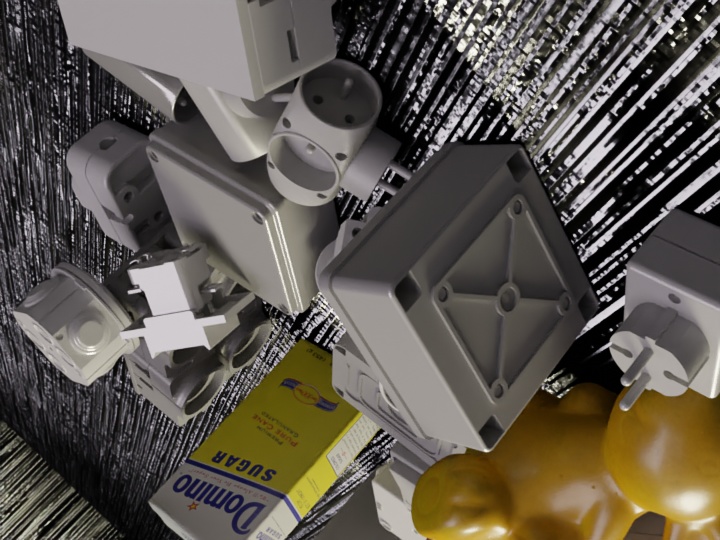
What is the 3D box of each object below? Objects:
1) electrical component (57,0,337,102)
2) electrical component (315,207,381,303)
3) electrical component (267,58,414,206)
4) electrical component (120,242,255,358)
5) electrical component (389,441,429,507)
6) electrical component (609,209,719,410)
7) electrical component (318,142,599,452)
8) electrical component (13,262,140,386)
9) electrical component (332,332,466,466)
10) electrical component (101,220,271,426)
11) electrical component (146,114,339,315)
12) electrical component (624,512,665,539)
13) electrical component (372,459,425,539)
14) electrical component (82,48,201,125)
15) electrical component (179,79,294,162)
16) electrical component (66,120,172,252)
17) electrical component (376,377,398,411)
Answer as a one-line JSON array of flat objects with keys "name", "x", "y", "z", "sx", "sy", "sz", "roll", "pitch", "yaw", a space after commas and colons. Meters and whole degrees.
[{"name": "electrical component", "x": -0.084, "y": -0.147, "z": 0.516, "sx": 0.150, "sy": 0.062, "sz": 0.089, "roll": 23, "pitch": 134, "yaw": 39}, {"name": "electrical component", "x": 0.000, "y": 0.000, "z": 0.645, "sx": 0.048, "sy": 0.066, "sz": 0.055, "roll": 12, "pitch": 168, "yaw": -11}, {"name": "electrical component", "x": -0.005, "y": -0.061, "z": 0.565, "sx": 0.079, "sy": 0.044, "sz": 0.077, "roll": 31, "pitch": 149, "yaw": 0}, {"name": "electrical component", "x": -0.115, "y": 0.017, "z": 0.692, "sx": 0.081, "sy": 0.042, "sz": 0.063, "roll": -10, "pitch": 107, "yaw": 24}, {"name": "electrical component", "x": 0.064, "y": 0.152, "z": 0.776, "sx": 0.062, "sy": 0.061, "sz": 0.096, "roll": 28, "pitch": 151, "yaw": 31}, {"name": "electrical component", "x": 0.132, "y": 0.027, "z": 0.457, "sx": 0.047, "sy": 0.076, "sz": 0.065, "roll": 29, "pitch": 152, "yaw": 30}, {"name": "electrical component", "x": 0.051, "y": 0.011, "z": 0.520, "sx": 0.056, "sy": 0.108, "sz": 0.108, "roll": 7, "pitch": 136, "yaw": 49}, {"name": "electrical component", "x": -0.197, "y": 0.038, "z": 0.750, "sx": 0.080, "sy": 0.051, "sz": 0.080, "roll": 35, "pitch": 154, "yaw": 20}, {"name": "electrical component", "x": 0.042, "y": 0.074, "z": 0.691, "sx": 0.113, "sy": 0.057, "sz": 0.078, "roll": 36, "pitch": 154, "yaw": 18}, {"name": "electrical component", "x": -0.127, "y": 0.039, "z": 0.837, "sx": 0.060, "sy": 0.105, "sz": 0.186, "roll": 37, "pitch": 154, "yaw": 17}, {"name": "electrical component", "x": -0.070, "y": -0.041, "z": 0.684, "sx": 0.109, "sy": 0.056, "sz": 0.108, "roll": 31, "pitch": 152, "yaw": 27}, {"name": "electrical component", "x": 0.178, "y": 0.182, "z": 0.616, "sx": 0.083, "sy": 0.075, "sz": 0.047, "roll": -7, "pitch": 125, "yaw": 47}, {"name": "electrical component", "x": 0.058, "y": 0.193, "z": 0.865, "sx": 0.100, "sy": 0.048, "sz": 0.099, "roll": 31, "pitch": 153, "yaw": 26}, {"name": "electrical component", "x": -0.125, "y": -0.136, "z": 0.634, "sx": 0.077, "sy": 0.043, "sz": 0.079, "roll": 37, "pitch": 154, "yaw": 15}, {"name": "electrical component", "x": -0.063, "y": -0.102, "z": 0.592, "sx": 0.079, "sy": 0.043, "sz": 0.077, "roll": 9, "pitch": 138, "yaw": 51}, {"name": "electrical component", "x": -0.178, "y": -0.063, "z": 0.817, "sx": 0.059, "sy": 0.053, "sz": 0.095, "roll": 26, "pitch": 150, "yaw": 34}, {"name": "electrical component", "x": 0.048, "y": 0.033, "z": 0.608, "sx": 0.044, "sy": 0.077, "sz": 0.079, "roll": 39, "pitch": 119, "yaw": -14}]
